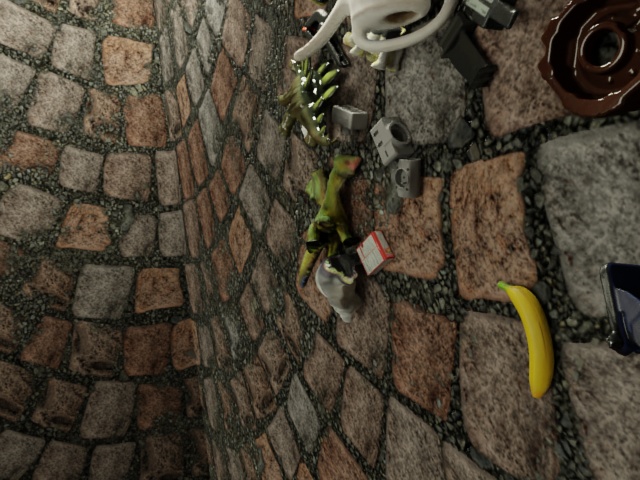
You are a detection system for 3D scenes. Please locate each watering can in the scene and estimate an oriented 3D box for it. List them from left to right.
[{"bbox_3d":[0.093,-0.466,0.987,0.347,0.104,0.225,-1,89,30],"label":"watering can"}]

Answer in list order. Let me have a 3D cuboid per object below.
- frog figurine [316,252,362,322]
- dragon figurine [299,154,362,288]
[{"bbox_3d":[0.047,0.119,1.264,0.141,0.123,0.156,-94,9,-54],"label":"frog figurine"},{"bbox_3d":[0.004,-0.068,1.343,0.402,0.122,0.248,127,145,-48],"label":"dragon figurine"}]
